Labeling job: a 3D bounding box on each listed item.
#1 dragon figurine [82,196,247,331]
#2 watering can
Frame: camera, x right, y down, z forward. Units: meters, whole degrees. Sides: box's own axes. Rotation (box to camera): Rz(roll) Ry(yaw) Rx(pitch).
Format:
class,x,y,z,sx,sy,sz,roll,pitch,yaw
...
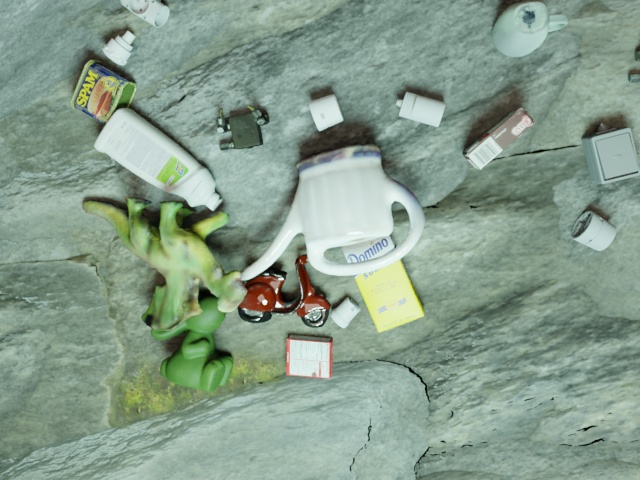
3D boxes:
class,x,y,z,sx,sy,sz,roll,pitch,yaw
dragon figurine,-0.299,0.047,0.959,0.410,0.122,0.243,4,87,26
watering can,0.003,-0.045,0.898,0.346,0.103,0.226,-10,80,15
